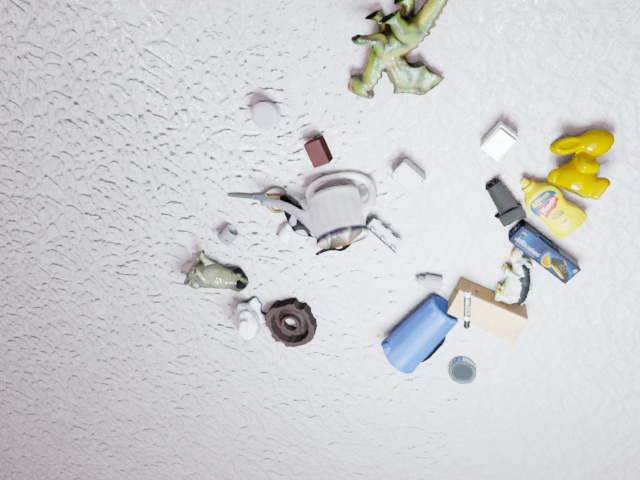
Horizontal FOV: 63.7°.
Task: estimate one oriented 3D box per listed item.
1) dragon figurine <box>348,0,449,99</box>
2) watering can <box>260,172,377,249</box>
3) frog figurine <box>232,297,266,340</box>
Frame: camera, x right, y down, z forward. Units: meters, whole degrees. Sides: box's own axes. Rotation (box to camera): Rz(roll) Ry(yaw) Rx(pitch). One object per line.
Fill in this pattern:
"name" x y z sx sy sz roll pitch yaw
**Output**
"dragon figurine" 0.236 -0.493 1.329 0.407 0.125 0.239 -20 122 25
"watering can" 0.005 -0.076 1.502 0.347 0.102 0.228 -16 68 8
"frog figurine" -0.251 0.280 1.739 0.123 0.162 0.135 4 114 17
